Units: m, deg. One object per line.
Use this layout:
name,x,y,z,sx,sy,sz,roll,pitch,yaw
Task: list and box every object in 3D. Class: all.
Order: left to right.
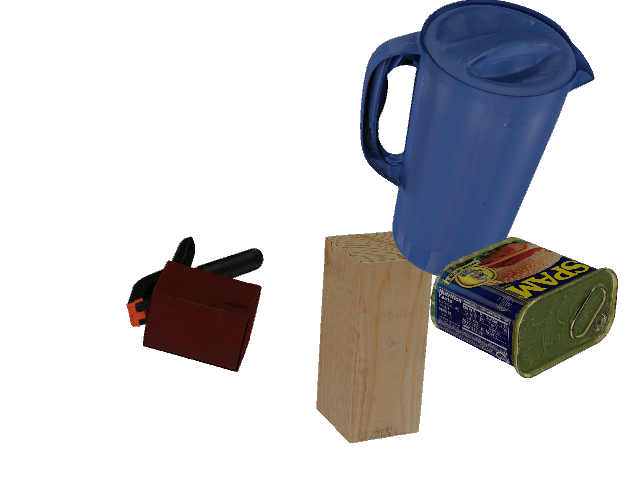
clamp,-0.146,0.045,1.205,0.120,0.039,0.171,-2,29,30
foam brick,-0.091,0.058,0.821,0.078,0.051,0.053,16,27,1
wood block,0.057,0.103,1.163,0.090,0.206,0.091,-5,19,-23
pitcher,0.124,-0.082,0.953,0.149,0.243,0.144,38,52,25
can of meat,0.138,0.042,0.734,0.101,0.057,0.084,-20,29,-34
